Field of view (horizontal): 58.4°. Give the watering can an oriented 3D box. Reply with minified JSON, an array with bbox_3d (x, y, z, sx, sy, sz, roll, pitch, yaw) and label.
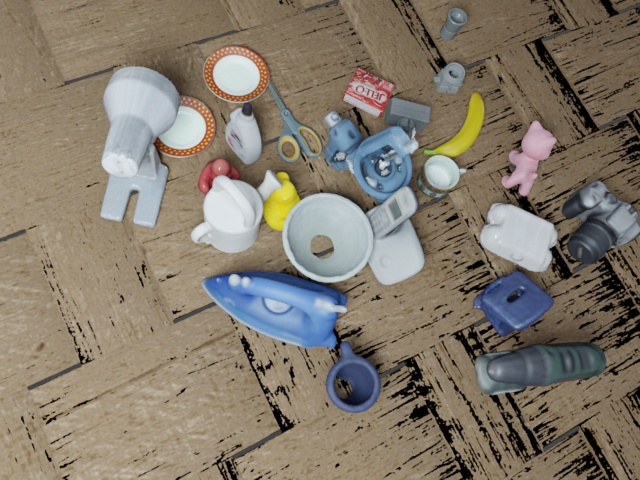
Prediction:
[{"bbox_3d":[-0.143,-0.057,0.977,0.101,0.194,0.173,30,70,0],"label":"watering can"}]

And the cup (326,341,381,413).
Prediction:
[{"bbox_3d":[0.045,0.235,0.976,0.092,0.095,0.118,-9,75,-13],"label":"cup"}]

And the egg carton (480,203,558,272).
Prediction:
[{"bbox_3d":[0.392,-0.004,1.132,0.150,0.069,0.107,24,70,-3],"label":"egg carton"}]

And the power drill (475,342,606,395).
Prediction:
[{"bbox_3d":[0.353,0.220,0.981,0.230,0.208,0.075,-5,74,-12],"label":"power drill"}]

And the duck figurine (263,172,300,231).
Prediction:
[{"bbox_3d":[-0.069,-0.074,1.054,0.077,0.086,0.104,-3,74,-12],"label":"duck figurine"}]

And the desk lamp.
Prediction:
[{"bbox_3d":[-0.308,-0.152,0.963,0.118,0.213,0.203,9,71,-8],"label":"desk lamp"}]

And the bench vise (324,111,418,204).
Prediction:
[{"bbox_3d":[0.088,-0.158,1.040,0.207,0.219,0.121,29,70,-1],"label":"bench vise"}]

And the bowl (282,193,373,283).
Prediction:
[{"bbox_3d":[0.010,0.004,1.051,0.167,0.074,0.167,3,72,-10],"label":"bowl"}]

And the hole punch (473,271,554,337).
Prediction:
[{"bbox_3d":[0.362,0.116,1.077,0.109,0.091,0.101,-33,82,-18],"label":"hole punch"}]

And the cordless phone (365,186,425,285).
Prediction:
[{"bbox_3d":[0.141,-0.008,1.022,0.094,0.185,0.147,-21,78,-16],"label":"cordless phone"}]

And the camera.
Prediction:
[{"bbox_3d":[0.558,-0.030,1.156,0.137,0.100,0.143,-39,84,-19],"label":"camera"}]

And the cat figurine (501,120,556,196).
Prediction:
[{"bbox_3d":[0.434,-0.171,1.166,0.067,0.117,0.128,19,70,-4],"label":"cat figurine"}]

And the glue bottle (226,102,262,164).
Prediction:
[{"bbox_3d":[-0.136,-0.202,1.034,0.037,0.173,0.078,-41,84,-19],"label":"glue bottle"}]

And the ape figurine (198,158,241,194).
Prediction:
[{"bbox_3d":[-0.183,-0.119,1.042,0.078,0.092,0.076,0,73,-11],"label":"ape figurine"}]

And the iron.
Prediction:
[{"bbox_3d":[-0.077,0.098,0.970,0.258,0.141,0.119,17,71,-5],"label":"iron"}]
